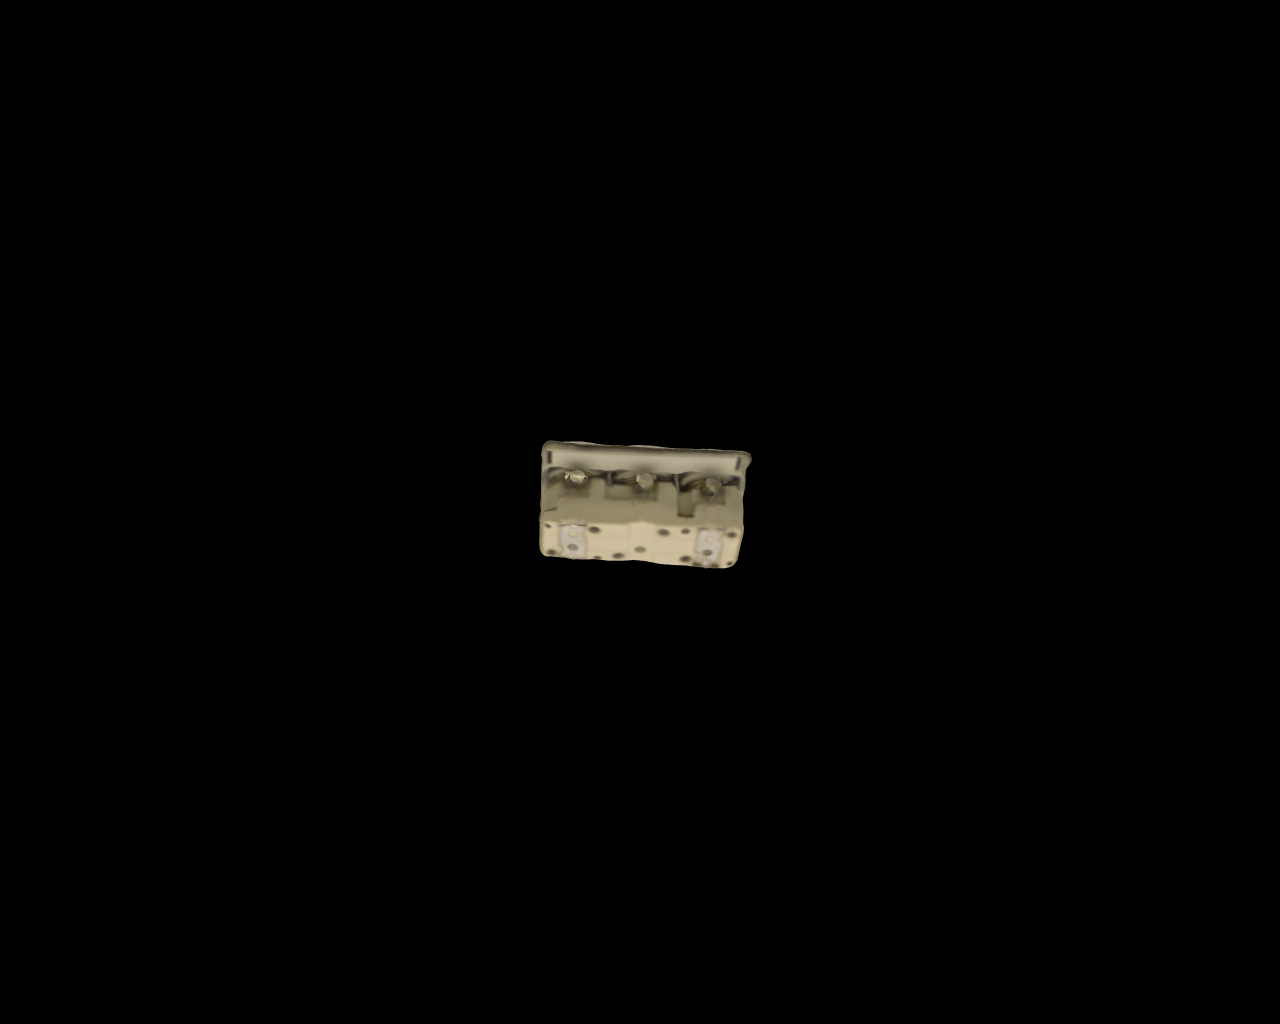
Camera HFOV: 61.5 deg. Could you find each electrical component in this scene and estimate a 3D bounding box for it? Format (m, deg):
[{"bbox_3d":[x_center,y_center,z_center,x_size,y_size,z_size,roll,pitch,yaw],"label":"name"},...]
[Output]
[{"bbox_3d":[0.001,-0.003,0.650,0.121,0.063,0.078,4,-39,-4],"label":"electrical component"}]
